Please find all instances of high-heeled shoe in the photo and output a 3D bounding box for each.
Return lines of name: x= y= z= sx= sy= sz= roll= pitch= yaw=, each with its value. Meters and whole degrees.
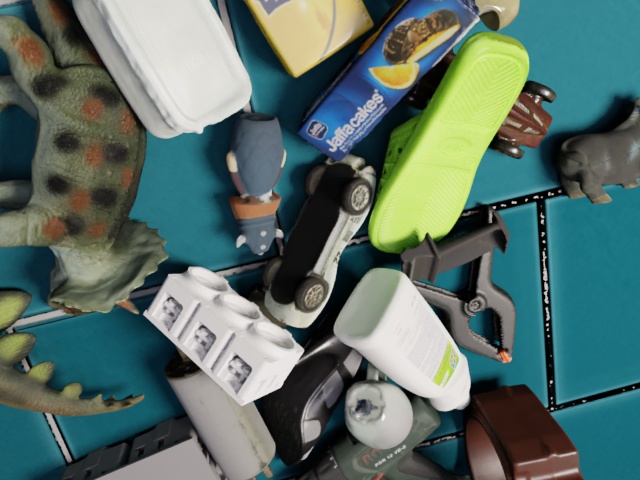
high-heeled shoe: x=0.008 y=0.187 z=0.701 sx=0.145 sy=0.086 sz=0.248 roll=-24 pitch=140 yaw=-37

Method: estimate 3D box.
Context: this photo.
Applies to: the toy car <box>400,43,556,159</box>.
toy car: x=0.177 y=-0.160 z=0.599 sx=0.202 sy=0.053 sz=0.089 roll=24 pitch=101 yaw=-15

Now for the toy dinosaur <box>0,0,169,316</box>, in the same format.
toy dinosaur: x=-0.239 y=-0.088 z=0.531 sx=0.192 sy=0.131 sz=0.404 roll=6 pitch=104 yaw=-24

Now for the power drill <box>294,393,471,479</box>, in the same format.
power drill: x=0.099 y=0.333 z=0.749 sx=0.232 sy=0.086 sz=0.207 roll=-44 pitch=102 yaw=5

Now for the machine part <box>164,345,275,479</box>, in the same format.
machine part: x=-0.122 y=0.212 z=0.668 sx=0.079 sy=0.079 sz=0.243 roll=-23 pitch=112 yaw=0

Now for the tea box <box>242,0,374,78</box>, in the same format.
tea box: x=-0.033 y=-0.257 z=0.524 sx=0.098 sy=0.068 sz=0.169 roll=-34 pitch=111 yaw=3

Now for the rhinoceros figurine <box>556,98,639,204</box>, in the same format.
rhinoceros figurine: x=0.375 y=-0.111 z=0.640 sx=0.190 sy=0.073 sz=0.112 roll=-18 pitch=100 yaw=0

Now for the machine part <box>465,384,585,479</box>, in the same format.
machine part: x=0.259 y=0.309 z=0.694 sx=0.087 sy=0.201 sz=0.200 roll=-10 pitch=111 yaw=-1

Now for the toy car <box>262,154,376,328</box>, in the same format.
toy car: x=-0.001 y=-0.002 z=0.598 sx=0.056 sy=0.074 sz=0.201 roll=25 pitch=91 yaw=-49

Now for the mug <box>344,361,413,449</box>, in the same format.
mug: x=0.070 y=0.197 z=0.660 sx=0.081 sy=0.107 sz=0.109 roll=3 pitch=69 yaw=18

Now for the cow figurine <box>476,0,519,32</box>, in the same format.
cow figurine: x=0.128 y=-0.288 z=0.533 sx=0.194 sy=0.085 sz=0.127 roll=42 pitch=105 yaw=-18

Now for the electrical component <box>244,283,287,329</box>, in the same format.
electrical component: x=-0.067 y=0.087 z=0.662 sx=0.063 sy=0.021 sz=0.094 roll=35 pitch=100 yaw=-18

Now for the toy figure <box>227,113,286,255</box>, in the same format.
toy figure: x=-0.069 y=-0.059 z=0.593 sx=0.064 sy=0.058 sz=0.154 roll=3 pitch=114 yaw=-3

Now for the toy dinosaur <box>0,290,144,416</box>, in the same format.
toy dinosaur: x=-0.426 y=0.102 z=0.571 sx=0.471 sy=0.105 sz=0.198 roll=38 pitch=96 yaw=-23

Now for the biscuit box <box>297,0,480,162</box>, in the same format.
biscuit box: x=0.060 y=-0.168 z=0.533 sx=0.059 sy=0.063 sz=0.202 roll=34 pitch=125 yaw=-17

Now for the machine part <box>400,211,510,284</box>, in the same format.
machine part: x=0.154 y=0.012 z=0.621 sx=0.139 sy=0.039 sz=0.084 roll=-20 pitch=144 yaw=-9
